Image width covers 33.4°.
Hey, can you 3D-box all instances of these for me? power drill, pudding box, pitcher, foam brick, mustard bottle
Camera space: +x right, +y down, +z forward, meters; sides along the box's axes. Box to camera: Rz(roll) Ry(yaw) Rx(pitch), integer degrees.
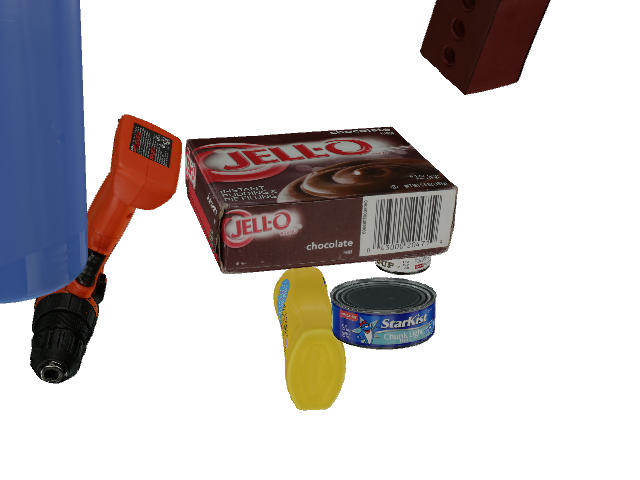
[{"bbox_3d":[-0.180,0.004,0.872,0.057,0.188,0.184,25,28,-21],"label":"power drill"},{"bbox_3d":[-0.003,-0.023,0.514,0.113,0.039,0.090,-3,26,-16],"label":"pudding box"},{"bbox_3d":[-0.221,-0.082,0.682,0.149,0.243,0.145,-4,26,-9],"label":"pitcher"},{"bbox_3d":[0.108,-0.144,0.702,0.051,0.078,0.053,-20,54,-31],"label":"foam brick"},{"bbox_3d":[-0.015,0.081,1.090,0.058,0.096,0.191,-2,28,-7],"label":"mustard bottle"}]

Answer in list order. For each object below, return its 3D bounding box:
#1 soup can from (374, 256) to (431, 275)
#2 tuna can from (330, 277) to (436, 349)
[{"bbox_3d":[0.097,-0.019,1.241,0.068,0.102,0.068,0,24,0],"label":"soup can"},{"bbox_3d":[0.051,0.058,0.863,0.086,0.034,0.086,-1,15,0],"label":"tuna can"}]
